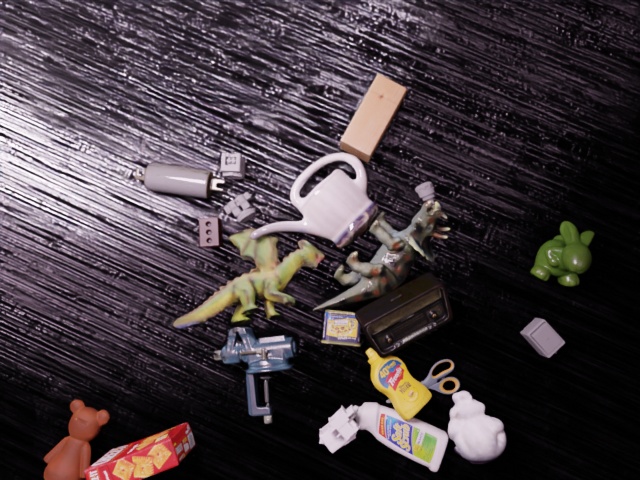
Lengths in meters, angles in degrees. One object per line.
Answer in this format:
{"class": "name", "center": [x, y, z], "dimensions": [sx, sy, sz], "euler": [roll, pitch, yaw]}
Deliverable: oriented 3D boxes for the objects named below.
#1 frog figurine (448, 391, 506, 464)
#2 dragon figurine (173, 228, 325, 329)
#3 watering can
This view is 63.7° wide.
{"class": "frog figurine", "center": [0.389, 0.464, 1.286], "dimensions": [0.137, 0.123, 0.159], "euler": [-7, 96, 19]}
{"class": "dragon figurine", "center": [-0.188, 0.090, 1.356], "dimensions": [0.410, 0.120, 0.247], "euler": [-7, 67, -2]}
{"class": "watering can", "center": [0.004, -0.068, 1.351], "dimensions": [0.225, 0.103, 0.349], "euler": [44, 85, 4]}
